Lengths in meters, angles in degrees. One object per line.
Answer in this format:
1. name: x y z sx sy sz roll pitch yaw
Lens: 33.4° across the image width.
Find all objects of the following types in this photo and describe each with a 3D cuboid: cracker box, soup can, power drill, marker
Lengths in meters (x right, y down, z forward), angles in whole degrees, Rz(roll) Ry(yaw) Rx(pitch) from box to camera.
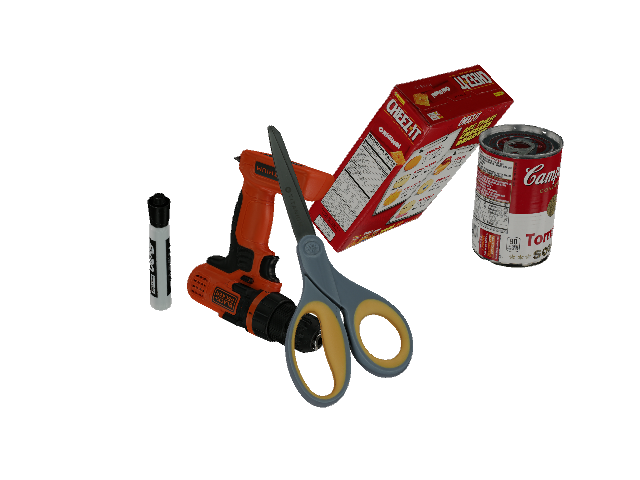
1. cracker box: 0.099 -0.095 1.221 0.163 0.072 0.214 -22 -24 -45
2. soup can: 0.162 -0.037 0.886 0.068 0.102 0.068 0 27 0
3. power drill: -0.049 0.009 1.128 0.185 0.188 0.057 23 8 33
4. marker: -0.138 0.010 0.918 0.020 0.121 0.020 4 39 -3

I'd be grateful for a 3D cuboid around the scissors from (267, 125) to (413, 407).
1. scissors: 0.013 0.014 0.738 0.096 0.202 0.016 1 -18 -9
